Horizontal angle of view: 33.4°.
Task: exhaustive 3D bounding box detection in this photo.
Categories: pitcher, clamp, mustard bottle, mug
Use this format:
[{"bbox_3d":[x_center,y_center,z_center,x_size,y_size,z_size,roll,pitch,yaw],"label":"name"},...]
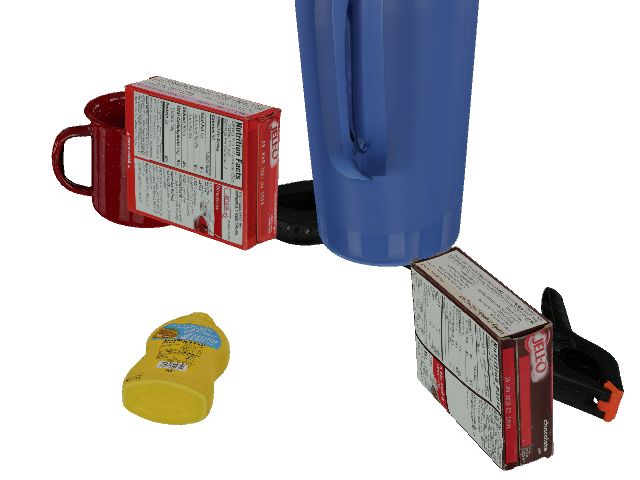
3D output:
[{"bbox_3d":[0.044,-0.104,0.756,0.149,0.243,0.145,-13,28,-20],"label":"pitcher"},{"bbox_3d":[0.027,-0.029,0.994,0.210,0.036,0.164,8,31,16],"label":"clamp"},{"bbox_3d":[-0.155,0.134,1.220,0.096,0.058,0.191,6,25,5],"label":"mustard bottle"},{"bbox_3d":[0.206,0.092,0.927,0.120,0.039,0.172,-19,40,-30],"label":"clamp"},{"bbox_3d":[-0.145,-0.061,0.815,0.117,0.081,0.093,-4,28,-19],"label":"mug"}]

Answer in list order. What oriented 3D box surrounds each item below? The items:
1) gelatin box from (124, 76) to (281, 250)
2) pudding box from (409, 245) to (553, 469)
[{"bbox_3d":[-0.063,-0.042,0.569,0.089,0.073,0.030,18,28,31],"label":"gelatin box"},{"bbox_3d":[0.094,0.067,0.632,0.039,0.090,0.114,-15,27,-19],"label":"pudding box"}]
